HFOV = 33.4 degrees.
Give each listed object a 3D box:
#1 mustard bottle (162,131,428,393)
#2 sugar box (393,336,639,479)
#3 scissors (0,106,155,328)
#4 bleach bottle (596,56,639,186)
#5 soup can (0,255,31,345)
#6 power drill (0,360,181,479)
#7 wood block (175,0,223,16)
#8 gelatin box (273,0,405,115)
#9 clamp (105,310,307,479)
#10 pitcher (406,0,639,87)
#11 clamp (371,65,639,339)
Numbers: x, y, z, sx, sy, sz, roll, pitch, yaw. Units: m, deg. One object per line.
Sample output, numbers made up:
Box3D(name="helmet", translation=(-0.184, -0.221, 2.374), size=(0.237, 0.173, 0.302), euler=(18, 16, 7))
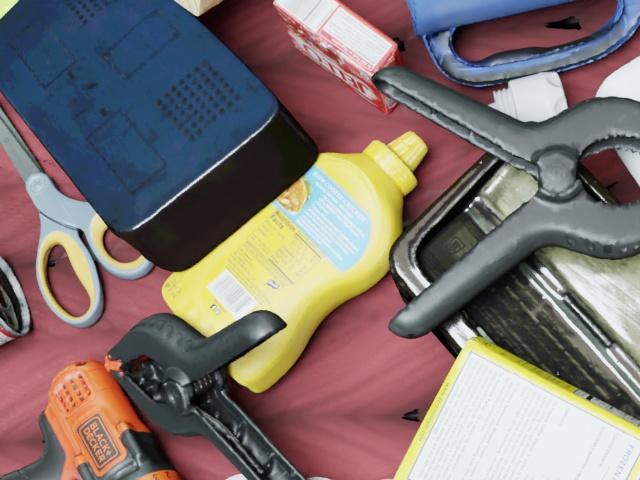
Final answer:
Box3D(name="mustard bottle", translation=(-0.004, 0.001, 0.689), size=(0.191, 0.058, 0.096), euler=(-44, 63, -2))
Box3D(name="sugar box", translation=(0.137, 0.131, 0.563), size=(0.176, 0.048, 0.093), euler=(28, 96, 16))
Box3D(name="scissors", translation=(-0.178, -0.038, 0.756), size=(0.096, 0.016, 0.202), euler=(-20, 73, 4))
Box3D(name="bleach bottle", translation=(0.268, -0.008, 0.626), size=(0.102, 0.068, 0.251), euler=(-28, 70, -4))
Box3D(name="soup can", translation=(-0.258, 0.055, 0.720), size=(0.102, 0.068, 0.068), euler=(-26, 73, 4))
Box3D(name="power drill", translation=(-0.168, 0.192, 0.662), size=(0.187, 0.057, 0.185), euler=(-36, 58, -2))
Box3D(name="wood block", translation=(-0.036, -0.248, 0.700), size=(0.090, 0.091, 0.205), euler=(39, 59, 18))
Box3D(name="gelatin box", translation=(0.016, -0.128, 0.712), size=(0.089, 0.073, 0.030), euler=(39, 87, 16))
Box3D(name="clamp", translation=(-0.070, 0.078, 0.634), size=(0.172, 0.039, 0.120), euler=(20, 116, 38))
Box3D(name="pitcher", translation=(0.166, -0.204, 0.683), size=(0.243, 0.149, 0.145), euler=(-8, 59, 5))
Box3D(name="clamp", translation=(0.129, -0.023, 0.605), size=(0.210, 0.036, 0.164), euler=(1, 77, 11))
